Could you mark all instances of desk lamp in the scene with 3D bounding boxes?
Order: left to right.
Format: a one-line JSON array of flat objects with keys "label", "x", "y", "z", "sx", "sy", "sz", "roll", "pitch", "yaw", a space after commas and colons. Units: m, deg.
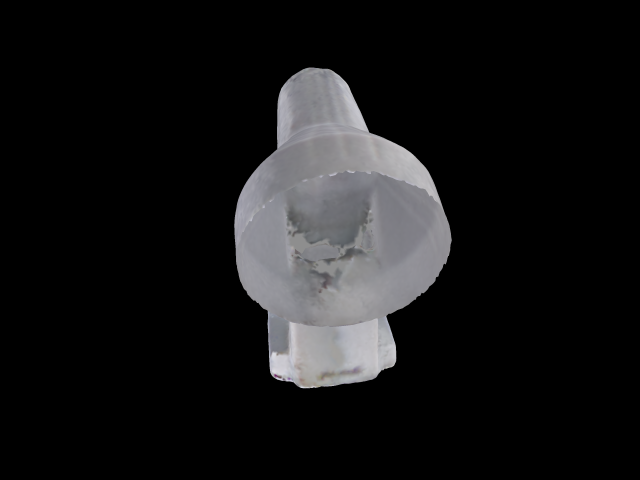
[{"label": "desk lamp", "x": 0.004, "y": 0.001, "z": 0.400, "sx": 0.118, "sy": 0.214, "sz": 0.203, "roll": -4, "pitch": 29, "yaw": -6}]
